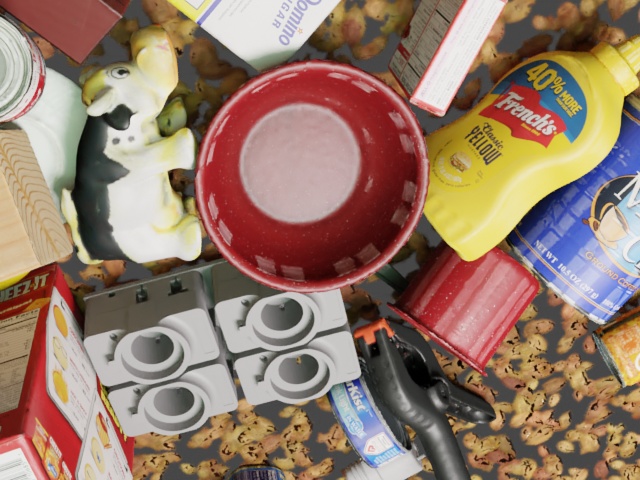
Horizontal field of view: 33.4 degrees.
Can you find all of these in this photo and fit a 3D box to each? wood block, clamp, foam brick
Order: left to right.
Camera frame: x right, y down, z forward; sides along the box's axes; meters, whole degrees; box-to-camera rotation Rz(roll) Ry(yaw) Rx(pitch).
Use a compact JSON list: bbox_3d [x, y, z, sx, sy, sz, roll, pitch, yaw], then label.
[{"bbox_3d":[-0.280,0.007,0.689,0.206,0.090,0.091,-20,95,2],"label":"wood block"},{"bbox_3d":[-0.163,-0.161,0.673,0.078,0.053,0.051,37,127,-23],"label":"foam brick"},{"bbox_3d":[0.090,0.124,0.854,0.039,0.120,0.171,-24,105,25],"label":"clamp"}]

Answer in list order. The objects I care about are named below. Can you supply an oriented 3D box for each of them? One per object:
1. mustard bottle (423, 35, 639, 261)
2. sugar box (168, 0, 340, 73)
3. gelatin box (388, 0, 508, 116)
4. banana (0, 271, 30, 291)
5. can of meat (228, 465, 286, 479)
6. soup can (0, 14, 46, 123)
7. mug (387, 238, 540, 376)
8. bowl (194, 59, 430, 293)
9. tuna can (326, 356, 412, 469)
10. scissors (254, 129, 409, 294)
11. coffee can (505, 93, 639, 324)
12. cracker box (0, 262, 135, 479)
[{"bbox_3d":[0.151,-0.077,0.753,0.192,0.096,0.058,-38,141,10],"label":"mustard bottle"},{"bbox_3d":[-0.071,-0.193,0.684,0.176,0.048,0.093,36,108,-27],"label":"sugar box"},{"bbox_3d":[0.084,-0.137,0.723,0.030,0.073,0.089,20,112,-19],"label":"gelatin box"},{"bbox_3d":[-0.282,0.015,0.760,0.197,0.037,0.069,-9,109,-2],"label":"banana"},{"bbox_3d":[-0.050,0.252,0.894,0.057,0.084,0.102,-2,117,-9],"label":"can of meat"},{"bbox_3d":[-0.208,-0.106,0.664,0.068,0.102,0.068,-1,97,-11],"label":"soup can"},{"bbox_3d":[0.115,0.047,0.816,0.081,0.093,0.117,-54,153,-2],"label":"mug"},{"bbox_3d":[-0.009,-0.047,0.741,0.162,0.055,0.162,-3,106,-10],"label":"bowl"},{"bbox_3d":[0.038,0.137,0.849,0.034,0.086,0.086,-30,118,8],"label":"tuna can"},{"bbox_3d":[-0.005,0.001,0.812,0.096,0.016,0.201,-30,118,8],"label":"scissors"},{"bbox_3d":[0.220,-0.023,0.788,0.102,0.103,0.140,33,107,-23],"label":"coffee can"},{"bbox_3d":[-0.191,0.141,0.740,0.072,0.214,0.164,-18,118,1],"label":"cracker box"}]
